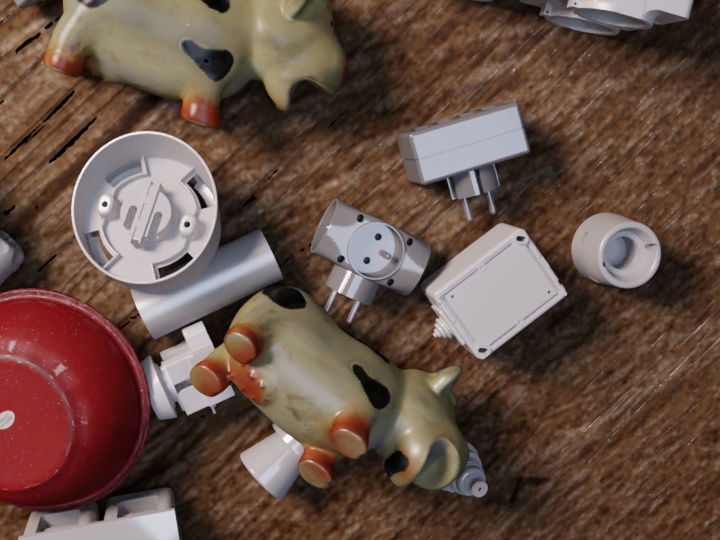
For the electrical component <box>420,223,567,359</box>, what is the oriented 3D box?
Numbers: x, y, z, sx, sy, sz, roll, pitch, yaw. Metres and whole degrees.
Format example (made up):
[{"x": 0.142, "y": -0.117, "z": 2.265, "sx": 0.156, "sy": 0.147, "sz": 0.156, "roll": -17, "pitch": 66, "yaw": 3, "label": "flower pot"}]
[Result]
[{"x": 0.090, "y": 0.018, "z": 0.791, "sx": 0.096, "sy": 0.061, "sz": 0.061, "roll": -37, "pitch": 102, "yaw": -3, "label": "electrical component"}]

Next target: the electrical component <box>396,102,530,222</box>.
[{"x": 0.079, "y": -0.074, "z": 0.783, "sx": 0.083, "sy": 0.047, "sz": 0.075, "roll": -17, "pitch": 100, "yaw": -8, "label": "electrical component"}]

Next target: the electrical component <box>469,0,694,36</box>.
[{"x": 0.127, "y": -0.213, "z": 0.743, "sx": 0.186, "sy": 0.105, "sz": 0.060, "roll": 12, "pitch": 96, "yaw": -12, "label": "electrical component"}]

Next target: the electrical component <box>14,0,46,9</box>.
[{"x": -0.228, "y": -0.211, "z": 0.712, "sx": 0.040, "sy": 0.040, "sz": 0.078, "roll": -35, "pitch": 103, "yaw": -4, "label": "electrical component"}]

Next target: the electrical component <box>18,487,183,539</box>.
[{"x": -0.173, "y": 0.260, "z": 0.778, "sx": 0.105, "sy": 0.060, "sz": 0.186, "roll": -9, "pitch": 99, "yaw": -9, "label": "electrical component"}]

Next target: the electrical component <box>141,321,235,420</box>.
[{"x": -0.126, "y": 0.076, "z": 0.768, "sx": 0.055, "sy": 0.048, "sz": 0.066, "roll": -24, "pitch": 110, "yaw": -10, "label": "electrical component"}]

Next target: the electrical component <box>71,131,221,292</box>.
[{"x": -0.142, "y": -0.036, "z": 0.729, "sx": 0.099, "sy": 0.064, "sz": 0.099, "roll": -1, "pitch": 73, "yaw": 2, "label": "electrical component"}]

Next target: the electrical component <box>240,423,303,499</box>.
[{"x": -0.053, "y": 0.133, "z": 0.790, "sx": 0.055, "sy": 0.045, "sz": 0.045, "roll": -43, "pitch": 103, "yaw": -2, "label": "electrical component"}]

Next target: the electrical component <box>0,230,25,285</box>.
[{"x": -0.262, "y": 0.001, "z": 0.739, "sx": 0.035, "sy": 0.035, "sz": 0.061, "roll": 44, "pitch": 92, "yaw": -13, "label": "electrical component"}]

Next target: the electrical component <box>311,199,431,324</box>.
[{"x": 0.000, "y": 0.000, "z": 0.781, "sx": 0.077, "sy": 0.044, "sz": 0.079, "roll": 25, "pitch": 93, "yaw": -12, "label": "electrical component"}]

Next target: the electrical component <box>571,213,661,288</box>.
[{"x": 0.194, "y": -0.014, "z": 0.812, "sx": 0.055, "sy": 0.047, "sz": 0.055, "roll": -1, "pitch": 98, "yaw": -10, "label": "electrical component"}]

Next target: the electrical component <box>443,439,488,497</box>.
[{"x": 0.071, "y": 0.146, "z": 0.800, "sx": 0.040, "sy": 0.078, "sz": 0.040, "roll": -7, "pitch": 108, "yaw": -21, "label": "electrical component"}]
